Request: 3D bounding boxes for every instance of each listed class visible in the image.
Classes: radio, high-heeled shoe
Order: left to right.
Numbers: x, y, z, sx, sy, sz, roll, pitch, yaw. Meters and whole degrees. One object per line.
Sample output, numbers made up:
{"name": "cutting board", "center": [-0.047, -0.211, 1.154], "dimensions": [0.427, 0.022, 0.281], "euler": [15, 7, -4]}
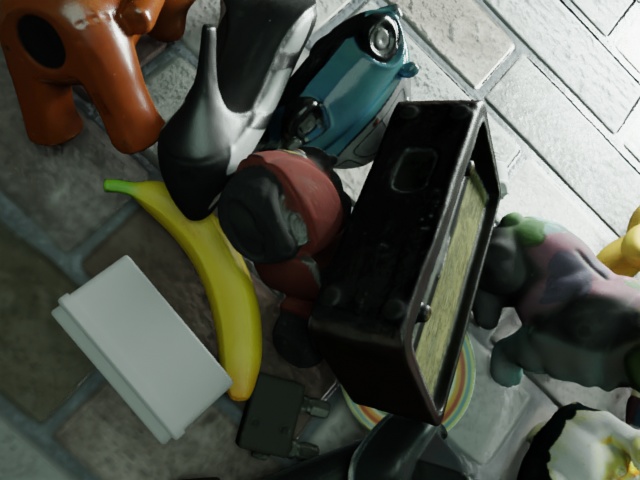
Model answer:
{"name": "high-heeled shoe", "center": [-0.060, -0.126, 0.451], "dimensions": [0.086, 0.145, 0.249], "euler": [16, 34, 8]}
{"name": "radio", "center": [0.077, 0.007, 0.413], "dimensions": [0.073, 0.131, 0.229], "euler": [6, 57, 28]}

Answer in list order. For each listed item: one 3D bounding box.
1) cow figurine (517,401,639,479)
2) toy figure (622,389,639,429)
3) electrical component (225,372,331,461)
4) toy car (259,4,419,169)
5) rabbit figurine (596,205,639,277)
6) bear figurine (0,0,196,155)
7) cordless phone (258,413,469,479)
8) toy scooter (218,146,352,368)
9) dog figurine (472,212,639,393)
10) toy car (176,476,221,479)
{"name": "cow figurine", "center": [0.199, 0.214, 0.457], "dimensions": [0.167, 0.098, 0.068], "euler": [-39, 127, -16]}
{"name": "toy figure", "center": [0.310, 0.185, 0.514], "dimensions": [0.154, 0.057, 0.064], "euler": [-38, 52, -20]}
{"name": "electrical component", "center": [-0.040, 0.141, 0.427], "dimensions": [0.094, 0.021, 0.063], "euler": [20, 73, -13]}
{"name": "toy car", "center": [0.026, -0.117, 0.467], "dimensions": [0.103, 0.109, 0.161], "euler": [40, 77, -25]}
{"name": "rabbit figurine", "center": [0.362, 0.032, 0.551], "dimensions": [0.162, 0.121, 0.173], "euler": [1, 63, -8]}
{"name": "bear figurine", "center": [-0.151, -0.171, 0.428], "dimensions": [0.120, 0.131, 0.196], "euler": [7, 39, 17]}
{"name": "cordless phone", "center": [0.027, 0.222, 0.408], "dimensions": [0.184, 0.089, 0.146], "euler": [-19, 104, -3]}
{"name": "toy scooter", "center": [-0.001, -0.001, 0.426], "dimensions": [0.135, 0.075, 0.183], "euler": [-42, 130, -36]}
{"name": "dog figurine", "center": [0.232, 0.052, 0.432], "dimensions": [0.108, 0.219, 0.191], "euler": [-11, 82, -23]}
{"name": "toy car", "center": [-0.093, 0.250, 0.324], "dimensions": [0.089, 0.053, 0.202], "euler": [-14, 41, 16]}
